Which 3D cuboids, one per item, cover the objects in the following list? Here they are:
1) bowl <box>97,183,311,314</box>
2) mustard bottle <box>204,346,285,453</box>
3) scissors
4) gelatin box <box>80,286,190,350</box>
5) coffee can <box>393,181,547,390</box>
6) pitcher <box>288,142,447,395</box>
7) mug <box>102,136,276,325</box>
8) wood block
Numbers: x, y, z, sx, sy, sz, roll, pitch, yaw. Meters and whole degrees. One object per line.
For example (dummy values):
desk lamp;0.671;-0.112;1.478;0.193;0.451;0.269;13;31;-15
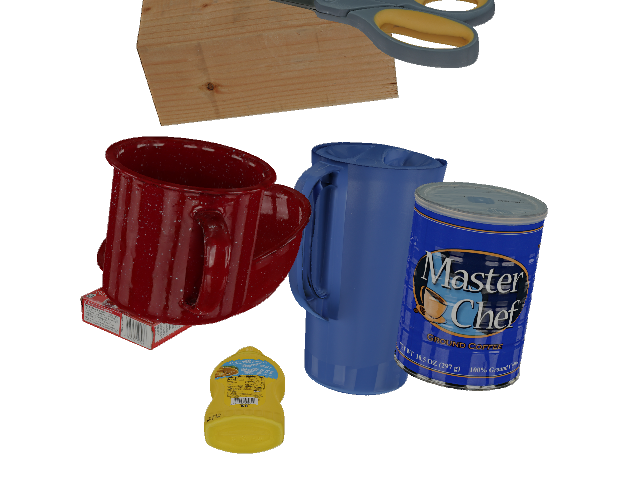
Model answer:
bowl;-0.080;0.014;0.795;0.162;0.055;0.162;-11;25;5
mustard bottle;-0.093;0.190;1.348;0.096;0.058;0.191;-2;26;0
scissors;0.025;-0.158;0.691;0.202;0.016;0.096;28;50;32
gelatin box;-0.169;0.064;1.008;0.089;0.030;0.073;19;27;28
coffee can;0.117;0.033;0.843;0.103;0.140;0.103;6;16;-2
pitcher;0.039;0.027;1.064;0.149;0.243;0.145;5;14;-2
mug;-0.071;-0.001;0.580;0.093;0.081;0.117;1;22;-25
wood block;-0.042;-0.169;0.910;0.206;0.090;0.091;-6;-43;5
